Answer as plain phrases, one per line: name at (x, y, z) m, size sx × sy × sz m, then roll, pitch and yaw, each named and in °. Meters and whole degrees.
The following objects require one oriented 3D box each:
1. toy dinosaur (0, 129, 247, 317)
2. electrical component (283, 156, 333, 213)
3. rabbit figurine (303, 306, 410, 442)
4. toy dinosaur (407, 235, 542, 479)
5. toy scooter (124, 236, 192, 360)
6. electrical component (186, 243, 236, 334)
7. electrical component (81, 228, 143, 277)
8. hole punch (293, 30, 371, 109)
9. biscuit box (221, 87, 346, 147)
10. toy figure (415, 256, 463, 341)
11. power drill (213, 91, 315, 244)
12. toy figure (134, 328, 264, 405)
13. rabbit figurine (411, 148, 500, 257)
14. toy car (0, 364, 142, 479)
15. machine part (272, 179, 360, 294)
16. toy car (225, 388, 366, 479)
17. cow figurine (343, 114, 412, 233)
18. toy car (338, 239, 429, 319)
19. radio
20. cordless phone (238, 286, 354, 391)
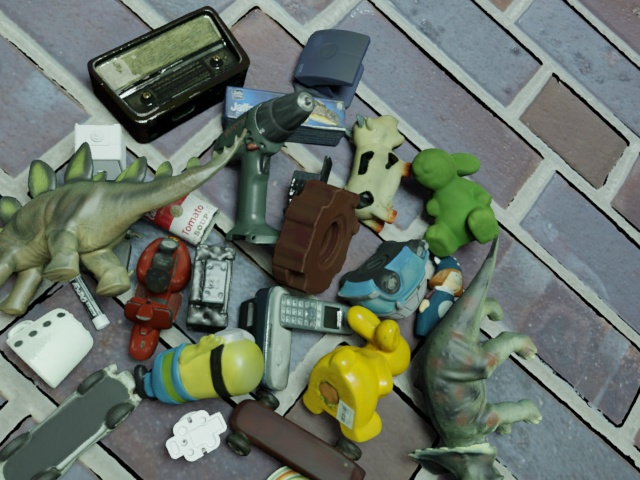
toy dinosaur at (-0.309, -0.026, 0.697) m, size 0.472 × 0.105 × 0.198 m, roll -13°, pitch 64°, yaw 9°
electrical component at (-0.017, -0.080, 0.859) m, size 0.048 × 0.074 × 0.119 m, roll 10°, pitch 75°, yaw 12°
rabbit figurine at (0.068, 0.178, 0.790) m, size 0.173 × 0.122 × 0.162 m, roll -17°, pitch 115°, yaw -41°
toy dinosaur at (0.211, 0.204, 0.793) m, size 0.192 × 0.131 × 0.404 m, roll -8°, pitch 86°, yaw -22°
toy scooter at (-0.224, 0.070, 0.735) m, size 0.075 × 0.135 × 0.184 m, roll 14°, pitch 70°, yaw -9°
electrical component at (-0.154, 0.070, 0.755) m, size 0.058 × 0.134 × 0.115 m, roll 5°, pitch 75°, yaw -13°
electrical component at (-0.301, 0.021, 0.776) m, size 0.078 × 0.045 × 0.102 m, roll 14°, pitch 71°, yaw -12°
hole punch at (0.021, -0.306, 0.935) m, size 0.116 × 0.092 × 0.142 m, roll 21°, pitch 74°, yaw -4°
biscuit box at (-0.061, -0.204, 0.896) m, size 0.203 × 0.063 × 0.059 m, roll 3°, pitch 73°, yaw -14°
toy figure at (0.202, 0.094, 0.884) m, size 0.058 × 0.064 × 0.154 m, roll 10°, pitch 67°, yaw 33°
power drill at (-0.085, -0.096, 0.786) m, size 0.086 × 0.232 × 0.207 m, roll -7°, pitch 95°, yaw -37°
toy figure at (-0.158, 0.175, 0.715) m, size 0.180 × 0.082 × 0.089 m, roll -22°, pitch 87°, yaw 16°
rabbit figurine at (0.220, -0.086, 0.888) m, size 0.170 × 0.121 × 0.159 m, roll 56°, pitch 42°, yaw -17°
toy car at (-0.327, 0.249, 0.700) m, size 0.073 × 0.056 × 0.202 m, roll 46°, pitch 67°, yaw 7°
machine part at (-0.002, -0.002, 0.791) m, size 0.056 × 0.179 × 0.179 m, roll 21°, pitch 67°, yaw 23°
toy car at (-0.035, 0.290, 0.751) m, size 0.202 × 0.053 × 0.089 m, roll 28°, pitch 54°, yaw 9°
cow figurine at (0.088, -0.125, 0.904) m, size 0.127 × 0.085 × 0.195 m, roll 25°, pitch 71°, yaw -13°
toy car at (0.114, 0.070, 0.851) m, size 0.162 × 0.109 × 0.102 m, roll -40°, pitch 110°, yaw -32°
radio at (-0.234, -0.264, 0.861) m, size 0.229 × 0.073 × 0.131 m, roll -37°, pitch 86°, yaw -20°
cordless phone at (-0.027, 0.151, 0.802) m, size 0.184 × 0.089 × 0.146 m, roll 12°, pitch 71°, yaw -30°
